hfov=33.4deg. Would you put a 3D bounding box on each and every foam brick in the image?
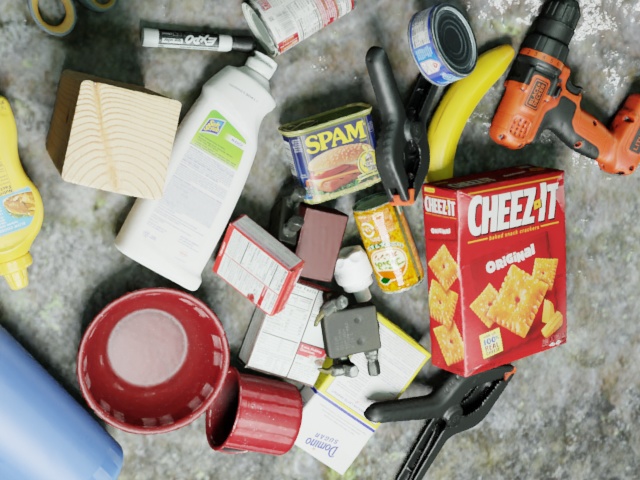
[{"bbox_3d":[-0.008,0.001,1.174,0.051,0.053,0.078,12,97,-20],"label":"foam brick"}]

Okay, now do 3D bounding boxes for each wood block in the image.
[{"bbox_3d":[-0.201,-0.104,1.008,0.090,0.206,0.091,11,98,-20],"label":"wood block"}]

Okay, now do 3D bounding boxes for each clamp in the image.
[{"bbox_3d":[0.097,-0.125,1.163,0.120,0.039,0.171,-9,100,-41],"label":"clamp"},{"bbox_3d":[0.147,0.212,1.263,0.209,0.036,0.164,-28,129,-23],"label":"clamp"}]

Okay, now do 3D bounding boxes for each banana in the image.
[{"bbox_3d":[0.159,-0.137,1.210,0.069,0.037,0.198,16,98,-40],"label":"banana"}]

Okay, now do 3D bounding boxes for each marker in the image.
[{"bbox_3d":[-0.124,-0.207,1.112,0.121,0.020,0.020,1,101,-18],"label":"marker"}]

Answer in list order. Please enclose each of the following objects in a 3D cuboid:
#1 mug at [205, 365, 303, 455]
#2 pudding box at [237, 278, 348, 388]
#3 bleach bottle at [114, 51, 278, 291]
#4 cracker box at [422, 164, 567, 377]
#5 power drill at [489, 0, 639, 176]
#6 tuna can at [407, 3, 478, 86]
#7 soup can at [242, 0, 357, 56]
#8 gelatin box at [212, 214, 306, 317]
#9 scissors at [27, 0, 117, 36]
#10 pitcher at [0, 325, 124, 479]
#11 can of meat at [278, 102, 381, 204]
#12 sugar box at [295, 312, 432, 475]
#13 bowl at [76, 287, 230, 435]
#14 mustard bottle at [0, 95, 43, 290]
[{"bbox_3d":[-0.076,0.200,1.180,0.081,0.093,0.117,15,126,-25],"label":"mug"},{"bbox_3d":[-0.030,0.099,1.195,0.090,0.039,0.113,20,92,-20],"label":"pudding box"},{"bbox_3d":[-0.113,-0.079,1.120,0.102,0.068,0.251,31,88,-21],"label":"bleach bottle"},{"bbox_3d":[0.204,0.032,1.219,0.163,0.072,0.214,-12,105,-31],"label":"cracker box"},{"bbox_3d":[0.305,-0.169,1.238,0.187,0.057,0.184,22,97,-18],"label":"power drill"},{"bbox_3d":[0.135,-0.214,1.163,0.086,0.034,0.086,17,66,-44],"label":"tuna can"},{"bbox_3d":[-0.022,-0.245,1.111,0.102,0.069,0.068,-33,109,-9],"label":"soup can"},{"bbox_3d":[-0.065,0.027,1.133,0.089,0.030,0.073,37,132,15],"label":"gelatin box"},{"bbox_3d":[-0.292,-0.281,1.045,0.201,0.016,0.096,36,89,-21],"label":"scissors"},{"bbox_3d":[-0.324,0.183,1.079,0.242,0.149,0.145,49,68,-23],"label":"pitcher"},{"bbox_3d":[0.014,-0.094,1.160,0.102,0.057,0.084,-19,108,-13],"label":"can of meat"},{"bbox_3d":[0.039,0.172,1.228,0.093,0.048,0.176,38,92,-20],"label":"sugar box"},{"bbox_3d":[-0.181,0.123,1.141,0.162,0.055,0.162,-3,102,-17],"label":"bowl"},{"bbox_3d":[-0.328,-0.041,1.059,0.096,0.058,0.191,-20,106,-18],"label":"mustard bottle"}]
